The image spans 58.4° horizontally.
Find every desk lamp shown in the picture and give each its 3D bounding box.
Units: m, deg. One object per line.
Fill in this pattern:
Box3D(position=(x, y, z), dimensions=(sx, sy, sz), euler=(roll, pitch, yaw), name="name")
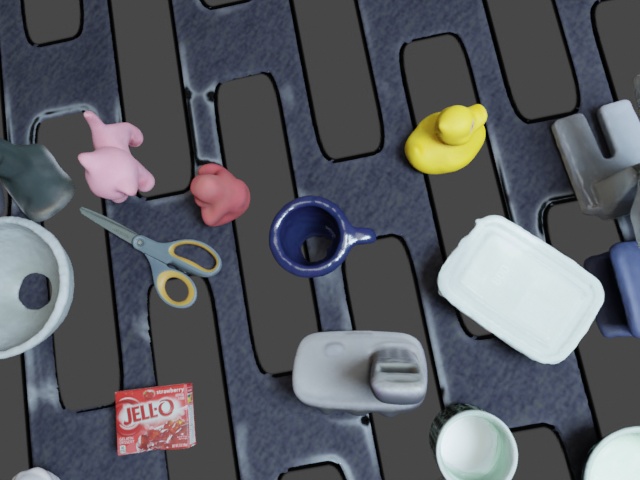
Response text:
Box3D(position=(0.343, -0.079, 0.590), dimensions=(0.118, 0.213, 0.203), euler=(-17, 79, 2), name="desk lamp")

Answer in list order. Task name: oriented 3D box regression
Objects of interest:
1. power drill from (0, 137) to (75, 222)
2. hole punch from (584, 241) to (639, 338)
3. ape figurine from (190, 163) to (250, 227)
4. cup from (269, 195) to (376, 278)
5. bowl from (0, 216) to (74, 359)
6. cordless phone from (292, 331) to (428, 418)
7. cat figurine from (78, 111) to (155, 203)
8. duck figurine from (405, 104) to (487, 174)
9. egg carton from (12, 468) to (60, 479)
Box3D(position=(-0.378, -0.091, 0.656), dimensions=(0.075, 0.208, 0.229), euler=(-42, 79, -3), name="power drill")
Box3D(position=(0.359, 0.050, 0.628), dimensions=(0.101, 0.091, 0.108), euler=(-11, 79, 3), name="hole punch")
Box3D(position=(-0.127, -0.057, 0.688), dimensions=(0.076, 0.092, 0.078), euler=(13, 81, 7), name="ape figurine")
Box3D(position=(0.006, 0.002, 0.664), dimensions=(0.117, 0.095, 0.092), euler=(-2, 79, 5), name="cup")
Box3D(position=(-0.367, 0.060, 0.696), dimensions=(0.167, 0.075, 0.167), euler=(-1, 80, 5), name="bowl")
Box3D(position=(0.040, 0.139, 0.591), dimensions=(0.147, 0.185, 0.094), euler=(-3, 79, 5), name="cordless phone")
Box3D(position=(-0.254, -0.097, 0.693), dimensions=(0.067, 0.118, 0.128), euler=(-22, 78, 1), name="cat figurine")
Box3D(position=(0.152, -0.127, 0.680), dimensions=(0.104, 0.086, 0.077), euler=(-26, 78, 0), name="duck figurine")
Box3D(position=(-0.330, 0.342, 0.644), dimensions=(0.107, 0.069, 0.150), euler=(-25, 79, 0), name="egg carton")
